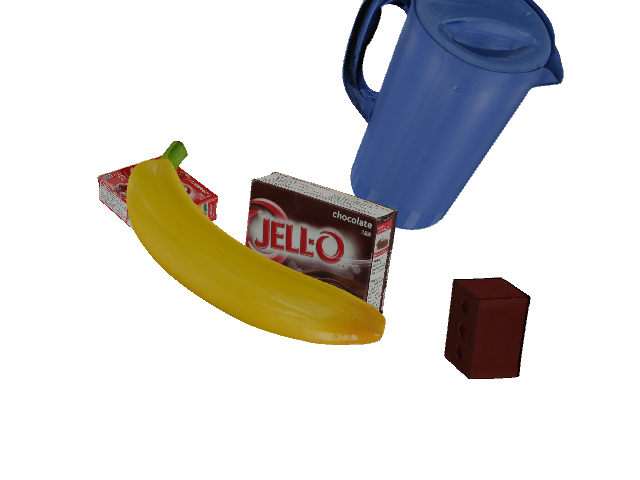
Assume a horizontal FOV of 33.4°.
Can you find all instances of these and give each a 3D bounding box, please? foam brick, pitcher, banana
[{"bbox_3d":[0.146,0.077,0.943,0.051,0.078,0.053,-3,18,-20],"label":"foam brick"},{"bbox_3d":[0.102,-0.127,1.006,0.144,0.149,0.243,-9,-33,-26],"label":"pitcher"},{"bbox_3d":[-0.052,0.003,0.585,0.069,0.037,0.198,-33,55,-23],"label":"banana"}]

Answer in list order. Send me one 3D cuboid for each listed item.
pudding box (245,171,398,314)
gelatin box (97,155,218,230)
[{"bbox_3d":[-0.002,0.006,0.802,0.114,0.090,0.039,17,24,25],"label":"pudding box"},{"bbox_3d":[-0.148,-0.039,0.969,0.073,0.030,0.089,-22,44,-35],"label":"gelatin box"}]
